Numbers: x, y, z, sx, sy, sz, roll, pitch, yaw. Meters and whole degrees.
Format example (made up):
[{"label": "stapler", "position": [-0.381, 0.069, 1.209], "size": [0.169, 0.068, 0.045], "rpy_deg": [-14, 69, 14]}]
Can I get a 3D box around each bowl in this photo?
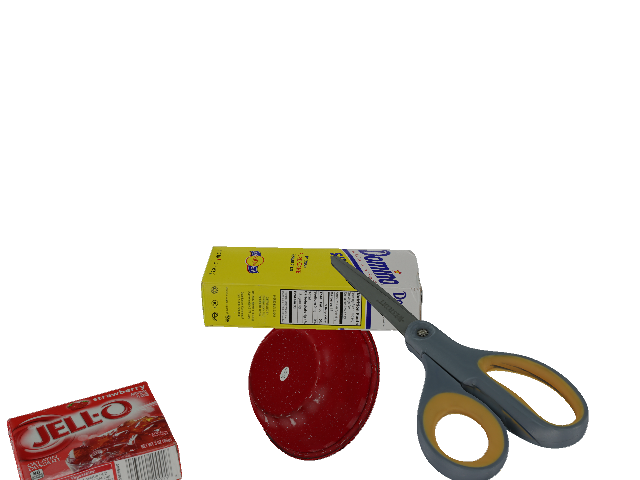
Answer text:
[{"label": "bowl", "position": [-0.020, 0.138, 1.078], "size": [0.162, 0.162, 0.055], "rpy_deg": [0, -16, 40]}]

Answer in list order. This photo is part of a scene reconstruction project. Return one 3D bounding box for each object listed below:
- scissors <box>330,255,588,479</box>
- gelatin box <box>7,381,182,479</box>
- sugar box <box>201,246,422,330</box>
[{"label": "scissors", "position": [0.051, 0.069, 0.593], "size": [0.202, 0.016, 0.096], "rpy_deg": [25, 49, 36]}, {"label": "gelatin box", "position": [-0.135, 0.122, 0.631], "size": [0.089, 0.030, 0.073], "rpy_deg": [-13, 27, -18]}, {"label": "sugar box", "position": [-0.007, 0.038, 0.885], "size": [0.176, 0.048, 0.093], "rpy_deg": [-1, 19, 1]}]
